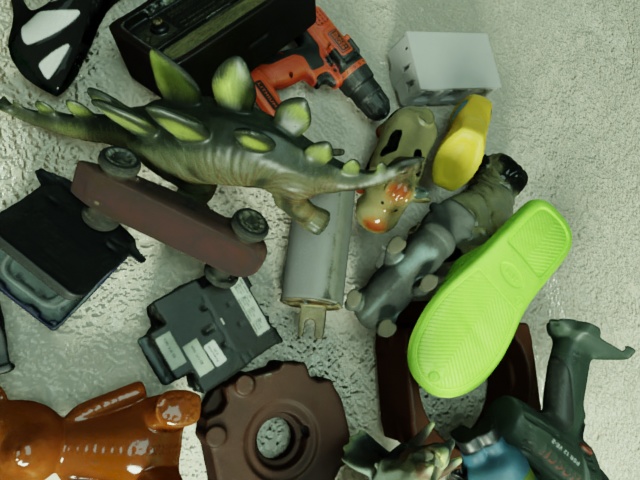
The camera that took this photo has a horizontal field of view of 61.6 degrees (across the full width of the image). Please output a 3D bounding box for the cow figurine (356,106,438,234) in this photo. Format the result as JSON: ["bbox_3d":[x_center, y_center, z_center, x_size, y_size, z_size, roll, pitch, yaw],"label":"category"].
[{"bbox_3d":[0.101,-0.092,0.696,0.085,0.127,0.195,28,65,-7],"label":"cow figurine"}]

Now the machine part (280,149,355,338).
[{"bbox_3d":[-0.001,-0.002,0.661,0.079,0.079,0.243,12,74,-21],"label":"machine part"}]

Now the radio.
[{"bbox_3d":[-0.121,-0.258,0.640,0.131,0.073,0.229,33,62,24],"label":"radio"}]

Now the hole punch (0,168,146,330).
[{"bbox_3d":[-0.268,0.014,0.546,0.142,0.092,0.116,40,36,-8],"label":"hole punch"}]

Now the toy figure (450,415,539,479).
[{"bbox_3d":[0.201,0.282,0.563,0.089,0.082,0.180,-21,83,-58],"label":"toy figure"}]

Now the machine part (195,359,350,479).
[{"bbox_3d":[-0.049,0.221,0.600,0.179,0.056,0.179,5,77,-24],"label":"machine part"}]

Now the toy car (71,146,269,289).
[{"bbox_3d":[-0.147,-0.023,0.543,0.202,0.089,0.053,26,39,-10],"label":"toy car"}]

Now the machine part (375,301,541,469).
[{"bbox_3d":[0.176,0.178,0.693,0.201,0.087,0.201,1,78,-25],"label":"machine part"}]

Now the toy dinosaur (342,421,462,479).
[{"bbox_3d":[0.054,0.370,0.567,0.192,0.131,0.404,-11,110,-41],"label":"toy dinosaur"}]

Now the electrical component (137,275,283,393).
[{"bbox_3d":[-0.127,0.099,0.593,0.134,0.058,0.115,-28,88,-27],"label":"electrical component"}]

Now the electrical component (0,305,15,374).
[{"bbox_3d":[-0.342,0.078,0.510,0.075,0.048,0.119,-11,84,-26],"label":"electrical component"}]

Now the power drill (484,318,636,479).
[{"bbox_3d":[0.317,0.216,0.663,0.232,0.086,0.207,31,75,-14],"label":"power drill"}]

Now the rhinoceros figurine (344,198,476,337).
[{"bbox_3d":[0.112,0.034,0.646,0.073,0.112,0.190,41,98,15],"label":"rhinoceros figurine"}]

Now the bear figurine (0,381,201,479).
[{"bbox_3d":[-0.223,0.188,0.494,0.196,0.132,0.120,13,73,-27],"label":"bear figurine"}]

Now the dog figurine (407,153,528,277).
[{"bbox_3d":[0.209,-0.052,0.766,0.172,0.121,0.190,20,57,-22],"label":"dog figurine"}]

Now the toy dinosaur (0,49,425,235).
[{"bbox_3d":[-0.129,-0.102,0.562,0.472,0.198,0.105,4,62,9],"label":"toy dinosaur"}]

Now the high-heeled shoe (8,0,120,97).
[{"bbox_3d":[-0.237,-0.266,0.619,0.249,0.086,0.145,-28,93,-22],"label":"high-heeled shoe"}]
